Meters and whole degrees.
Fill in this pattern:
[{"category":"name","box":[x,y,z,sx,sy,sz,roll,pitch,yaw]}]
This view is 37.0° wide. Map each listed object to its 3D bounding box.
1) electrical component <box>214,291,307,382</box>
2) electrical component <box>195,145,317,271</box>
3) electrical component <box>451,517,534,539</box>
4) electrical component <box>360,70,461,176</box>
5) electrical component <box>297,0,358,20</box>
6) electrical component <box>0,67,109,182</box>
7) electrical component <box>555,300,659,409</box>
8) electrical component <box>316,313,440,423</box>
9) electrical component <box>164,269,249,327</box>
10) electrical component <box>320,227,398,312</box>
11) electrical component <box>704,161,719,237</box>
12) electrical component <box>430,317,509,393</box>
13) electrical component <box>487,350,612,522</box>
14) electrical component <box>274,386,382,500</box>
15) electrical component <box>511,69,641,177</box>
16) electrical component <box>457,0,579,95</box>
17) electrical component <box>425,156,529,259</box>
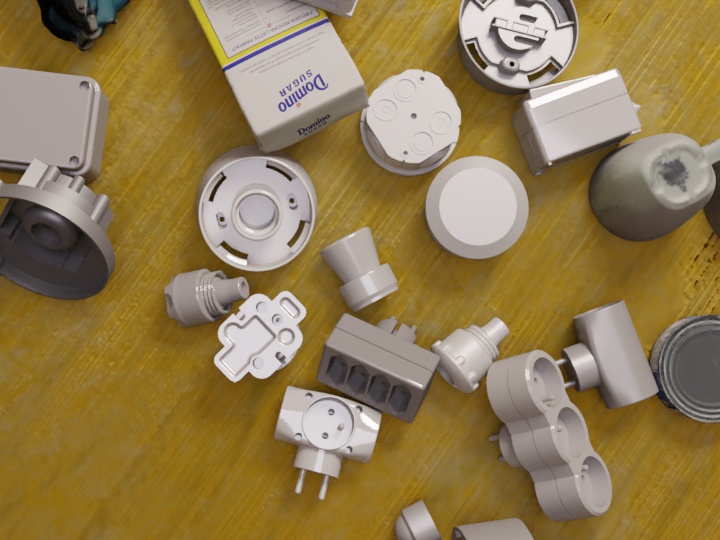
[{"category":"electrical component","box":[-0.076,0.052,0.839,0.078,0.057,0.058,-44,88,-4]},{"category":"electrical component","box":[-0.082,-0.048,0.855,0.099,0.064,0.099,-1,100,-5]},{"category":"electrical component","box":[0.114,0.240,0.811,0.060,0.108,0.108,-12,87,-9]},{"category":"electrical component","box":[0.041,-0.117,0.857,0.080,0.051,0.080,0,86,-2]},{"category":"electrical component","box":[-0.024,-0.299,0.830,0.105,0.060,0.186,20,64,-1]},{"category":"electrical component","box":[-0.261,-0.115,0.844,0.113,0.057,0.078,7,86,-1]},{"category":"electrical component","box":[0.186,0.073,0.853,0.079,0.044,0.077,-20,87,-3]},{"category":"electrical component","box":[0.021,0.064,0.844,0.083,0.047,0.075,24,46,9]},{"category":"electrical component","box":[-0.118,0.020,0.841,0.062,0.043,0.043,-12,86,19]},{"category":"electrical component","box":[0.000,0.000,0.852,0.045,0.045,0.055,-28,88,-3]},{"category":"electrical component","box":[0.336,-0.065,0.859,0.108,0.060,0.108,0,86,-2]},{"category":"electrical component","box":[0.090,0.063,0.851,0.062,0.048,0.048,-39,88,-13]},{"category":"electrical component","box":[0.135,0.134,0.843,0.074,0.052,0.138,-21,98,39]},{"category":"electrical component","box":[-0.030,0.138,0.839,0.077,0.044,0.079,15,77,-1]},{"category":"electrical component","box":[0.176,-0.122,0.857,0.096,0.061,0.061,-21,87,-3]},{"category":"electrical component","box":[0.124,-0.190,0.858,0.099,0.064,0.099,0,86,-2]},{"category":"electrical component","box":[0.090,-0.047,0.854,0.080,0.051,0.080,0,86,-2]}]
